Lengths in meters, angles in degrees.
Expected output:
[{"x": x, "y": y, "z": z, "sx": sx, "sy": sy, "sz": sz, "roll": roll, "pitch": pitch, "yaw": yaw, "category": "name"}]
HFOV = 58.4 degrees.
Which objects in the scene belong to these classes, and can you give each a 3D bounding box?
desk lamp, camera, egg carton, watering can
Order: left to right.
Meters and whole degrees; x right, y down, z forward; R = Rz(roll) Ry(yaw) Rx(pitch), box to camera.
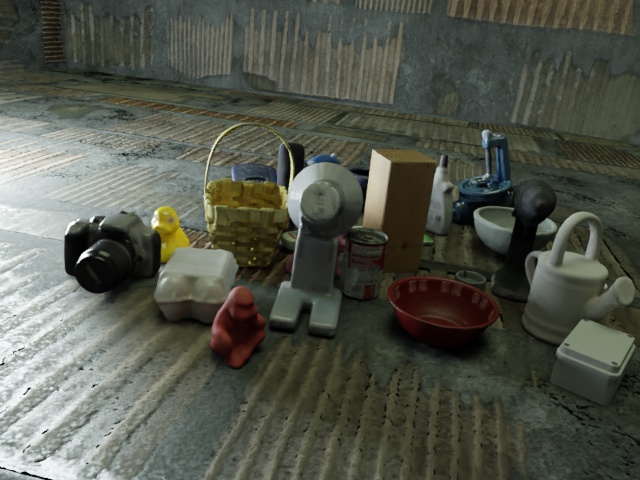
[{"x": -0.331, "y": 0.016, "z": 0.876, "sx": 0.143, "sy": 0.101, "sz": 0.137, "roll": 7, "pitch": 21, "yaw": 3, "category": "camera"}, {"x": -0.180, "y": 0.062, "z": 0.844, "sx": 0.107, "sy": 0.069, "sz": 0.150, "roll": 5, "pitch": 21, "yaw": -3, "category": "egg carton"}, {"x": -0.001, "y": 0.000, "z": 0.854, "sx": 0.118, "sy": 0.213, "sz": 0.203, "roll": 7, "pitch": 21, "yaw": 3, "category": "desk lamp"}, {"x": 0.378, "y": 0.054, "z": 0.848, "sx": 0.172, "sy": 0.194, "sz": 0.101, "roll": 23, "pitch": 27, "yaw": 37, "category": "watering can"}]

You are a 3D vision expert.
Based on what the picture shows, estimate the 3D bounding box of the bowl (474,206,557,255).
[{"x": 0.395, "y": -0.011, "z": 1.182, "sx": 0.167, "sy": 0.075, "sz": 0.167, "roll": 5, "pitch": 21, "yaw": -2, "category": "bowl"}]

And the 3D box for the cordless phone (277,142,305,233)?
[{"x": -0.099, "y": -0.110, "z": 1.147, "sx": 0.147, "sy": 0.185, "sz": 0.094, "roll": 3, "pitch": 22, "yaw": -7, "category": "cordless phone"}]

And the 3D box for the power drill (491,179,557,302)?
[{"x": 0.350, "y": -0.007, "z": 0.976, "sx": 0.075, "sy": 0.208, "sz": 0.230, "roll": 11, "pitch": 22, "yaw": 12, "category": "power drill"}]

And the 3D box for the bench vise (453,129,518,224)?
[{"x": 0.414, "y": -0.145, "z": 1.329, "sx": 0.208, "sy": 0.220, "sz": 0.121, "roll": -5, "pitch": 24, "yaw": -26, "category": "bench vise"}]

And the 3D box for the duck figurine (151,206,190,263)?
[{"x": -0.267, "y": -0.018, "z": 1.000, "sx": 0.077, "sy": 0.086, "sz": 0.104, "roll": 6, "pitch": 21, "yaw": 0, "category": "duck figurine"}]

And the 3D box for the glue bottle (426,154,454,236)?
[{"x": 0.257, "y": -0.101, "z": 1.238, "sx": 0.077, "sy": 0.173, "sz": 0.037, "roll": 24, "pitch": 28, "yaw": 39, "category": "glue bottle"}]

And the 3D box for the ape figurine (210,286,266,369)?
[{"x": -0.104, "y": 0.103, "z": 0.728, "sx": 0.078, "sy": 0.092, "sz": 0.076, "roll": -7, "pitch": 25, "yaw": -29, "category": "ape figurine"}]

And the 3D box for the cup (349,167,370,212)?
[{"x": 0.113, "y": -0.116, "z": 1.345, "sx": 0.118, "sy": 0.095, "sz": 0.091, "roll": -15, "pitch": 29, "yaw": -42, "category": "cup"}]

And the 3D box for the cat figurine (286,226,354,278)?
[{"x": 0.009, "y": 0.004, "z": 0.979, "sx": 0.128, "sy": 0.118, "sz": 0.067, "roll": -9, "pitch": 26, "yaw": -33, "category": "cat figurine"}]

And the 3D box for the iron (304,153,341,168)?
[{"x": 0.005, "y": -0.132, "z": 1.290, "sx": 0.118, "sy": 0.141, "sz": 0.259, "roll": 14, "pitch": 23, "yaw": 20, "category": "iron"}]

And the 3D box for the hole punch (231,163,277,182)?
[{"x": -0.142, "y": -0.116, "z": 1.279, "sx": 0.109, "sy": 0.091, "sz": 0.101, "roll": 0, "pitch": 22, "yaw": -16, "category": "hole punch"}]
